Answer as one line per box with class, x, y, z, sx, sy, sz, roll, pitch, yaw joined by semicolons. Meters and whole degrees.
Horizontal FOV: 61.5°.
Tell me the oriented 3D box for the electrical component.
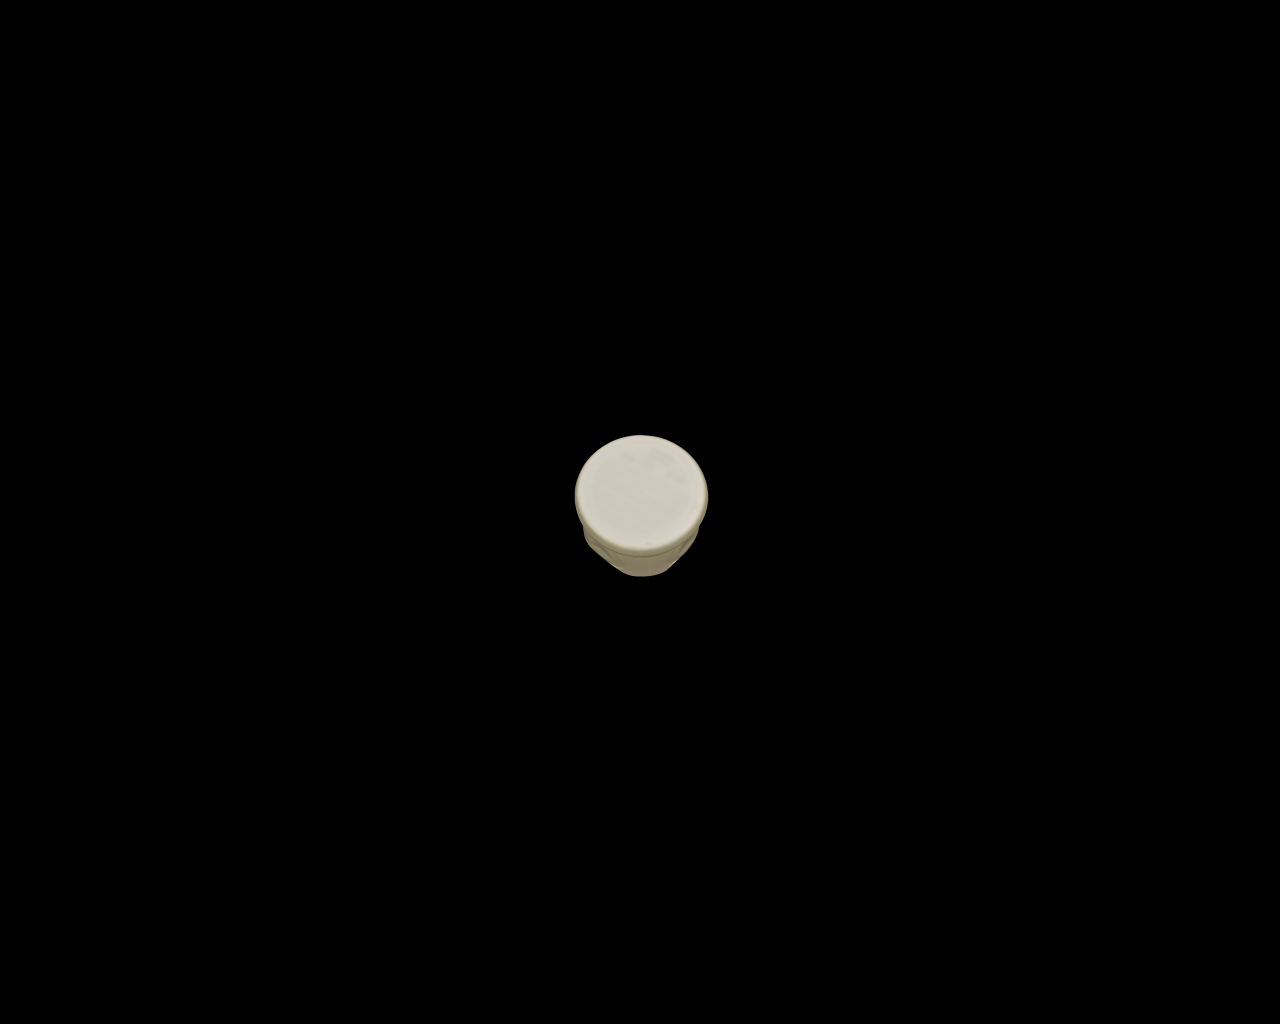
electrical component;0.001;-0.003;0.650;0.080;0.080;0.051;0;-25;0
